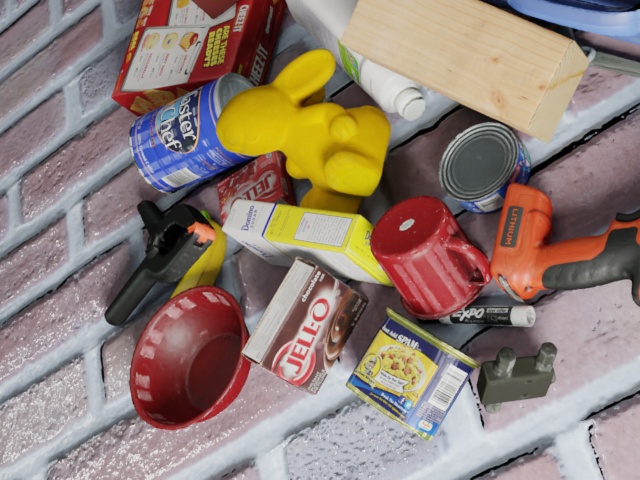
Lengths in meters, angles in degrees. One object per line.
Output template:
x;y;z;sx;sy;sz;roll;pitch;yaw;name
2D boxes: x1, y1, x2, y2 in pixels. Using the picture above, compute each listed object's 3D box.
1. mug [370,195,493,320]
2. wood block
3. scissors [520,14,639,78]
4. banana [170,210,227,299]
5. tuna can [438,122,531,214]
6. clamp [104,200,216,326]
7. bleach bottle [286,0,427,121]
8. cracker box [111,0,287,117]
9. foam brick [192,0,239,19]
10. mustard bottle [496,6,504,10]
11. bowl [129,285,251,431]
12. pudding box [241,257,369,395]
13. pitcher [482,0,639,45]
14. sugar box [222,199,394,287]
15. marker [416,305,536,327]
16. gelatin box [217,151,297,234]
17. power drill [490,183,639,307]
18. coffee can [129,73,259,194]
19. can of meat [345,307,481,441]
0.106;0.015;0.978;0.117;0.081;0.093;14;59;48;mug
0.137;-0.180;1.017;0.206;0.090;0.090;29;98;23;wood block
0.258;-0.195;1.039;0.202;0.016;0.096;7;70;41;scissors
-0.151;0.058;1.219;0.070;0.037;0.197;-3;59;63;banana
0.160;-0.069;1.033;0.086;0.033;0.086;-20;54;30;tuna can
-0.182;0.002;1.242;0.210;0.036;0.164;-27;47;49;clamp
0.043;-0.215;1.183;0.068;0.102;0.251;-32;55;-3;bleach bottle
-0.154;-0.249;1.372;0.214;0.072;0.164;-2;64;38;cracker box
-0.134;-0.321;1.310;0.051;0.053;0.078;-32;48;19;foam brick
0.109;-0.259;1.140;0.192;0.058;0.096;52;121;32;mustard bottle
-0.127;0.132;1.137;0.162;0.055;0.162;-20;54;30;bowl
-0.014;0.085;1.047;0.039;0.090;0.113;21;80;45;pudding box
0.231;-0.252;0.973;0.243;0.149;0.145;21;93;33;pitcher
-0.007;0.001;1.089;0.177;0.093;0.048;12;73;43;sugar box
0.139;0.069;0.980;0.121;0.020;0.020;-2;64;39;marker
-0.074;-0.052;1.218;0.089;0.030;0.073;-30;50;23;gelatin box
0.248;-0.016;0.914;0.188;0.057;0.184;-3;59;40;power drill
-0.141;-0.125;1.265;0.141;0.102;0.103;-20;54;30;coffee can
0.082;0.122;0.971;0.102;0.057;0.084;30;89;46;can of meat
